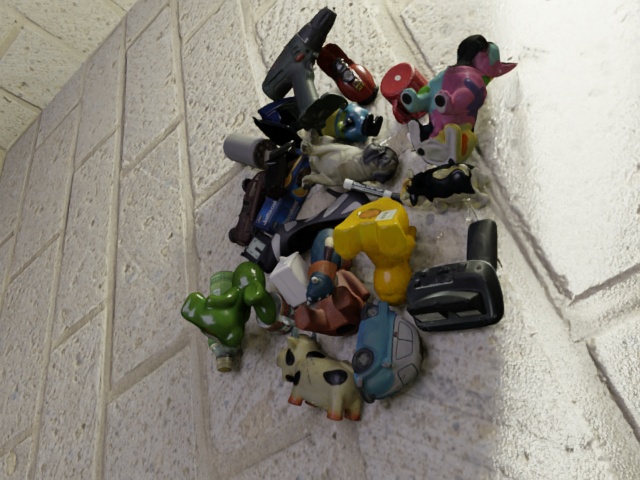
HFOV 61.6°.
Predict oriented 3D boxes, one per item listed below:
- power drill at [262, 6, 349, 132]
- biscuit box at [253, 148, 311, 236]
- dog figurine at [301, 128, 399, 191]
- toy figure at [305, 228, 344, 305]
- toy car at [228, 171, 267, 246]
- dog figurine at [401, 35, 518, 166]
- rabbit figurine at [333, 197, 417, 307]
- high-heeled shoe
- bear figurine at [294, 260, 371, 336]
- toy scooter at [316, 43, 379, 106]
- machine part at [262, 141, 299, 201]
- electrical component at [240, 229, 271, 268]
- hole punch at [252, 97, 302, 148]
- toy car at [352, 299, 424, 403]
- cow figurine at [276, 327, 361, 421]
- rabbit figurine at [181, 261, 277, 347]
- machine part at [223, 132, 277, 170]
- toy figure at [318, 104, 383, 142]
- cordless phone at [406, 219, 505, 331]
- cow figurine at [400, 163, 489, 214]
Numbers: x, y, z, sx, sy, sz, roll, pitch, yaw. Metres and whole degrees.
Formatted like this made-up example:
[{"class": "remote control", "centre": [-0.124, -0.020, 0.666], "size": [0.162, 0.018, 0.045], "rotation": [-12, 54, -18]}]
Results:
[{"class": "power drill", "centre": [-0.019, -0.349, 1.129], "size": [0.232, 0.086, 0.207], "rotation": [-38, 67, 27]}, {"class": "biscuit box", "centre": [-0.071, -0.104, 1.207], "size": [0.063, 0.059, 0.202], "rotation": [20, 82, 47]}, {"class": "dog figurine", "centre": [0.068, -0.162, 1.107], "size": [0.191, 0.121, 0.172], "rotation": [2, 30, 10]}, {"class": "toy figure", "centre": [0.008, 0.044, 0.884], "size": [0.058, 0.064, 0.154], "rotation": [-9, 40, 16]}, {"class": "toy car", "centre": [-0.166, -0.081, 1.291], "size": [0.089, 0.053, 0.202], "rotation": [-9, 62, 43]}, {"class": "dog figurine", "centre": [0.261, -0.250, 0.956], "size": [0.219, 0.191, 0.109], "rotation": [-36, 31, -27]}, {"class": "rabbit figurine", "centre": [0.107, 0.025, 0.908], "size": [0.122, 0.173, 0.162], "rotation": [-13, 19, 20]}, {"class": "high-heeled shoe", "centre": [-0.002, -0.003, 1.068], "size": [0.248, 0.086, 0.145], "rotation": [-52, 45, 3]}, {"class": "bear figurine", "centre": [0.019, 0.070, 0.975], "size": [0.120, 0.131, 0.196], "rotation": [-27, 56, 23]}, {"class": "toy scooter", "centre": [0.050, -0.379, 1.196], "size": [0.075, 0.135, 0.184], "rotation": [-44, 45, 12]}, {"class": "machine part", "centre": [-0.089, -0.154, 1.181], "size": [0.084, 0.039, 0.139], "rotation": [-12, 57, 33]}, {"class": "electrical component", "centre": [-0.118, 0.031, 1.182], "size": [0.119, 0.047, 0.075], "rotation": [27, 87, 47]}, {"class": "hole punch", "centre": [-0.079, -0.277, 1.268], "size": [0.116, 0.142, 0.092], "rotation": [15, 79, 32]}, {"class": "toy car", "centre": [0.113, 0.177, 0.853], "size": [0.103, 0.109, 0.162], "rotation": [1, 54, 19]}, {"class": "cow figurine", "centre": [-0.006, 0.228, 0.937], "size": [0.195, 0.085, 0.127], "rotation": [6, 77, 47]}, {"class": "rabbit figurine", "centre": [-0.163, 0.114, 1.052], "size": [0.159, 0.121, 0.170], "rotation": [11, 60, 42]}, {"class": "machine part", "centre": [-0.177, -0.226, 1.358], "size": [0.243, 0.079, 0.079], "rotation": [25, 86, 52]}, {"class": "toy figure", "centre": [0.050, -0.250, 1.163], "size": [0.180, 0.082, 0.089], "rotation": [24, 82, 45]}, {"class": "cordless phone", "centre": [0.214, 0.048, 0.852], "size": [0.147, 0.088, 0.184], "rotation": [-15, 46, 38]}, {"class": "cow figurine", "centre": [0.196, -0.091, 0.921], "size": [0.167, 0.098, 0.068], "rotation": [-5, 70, 42]}]
